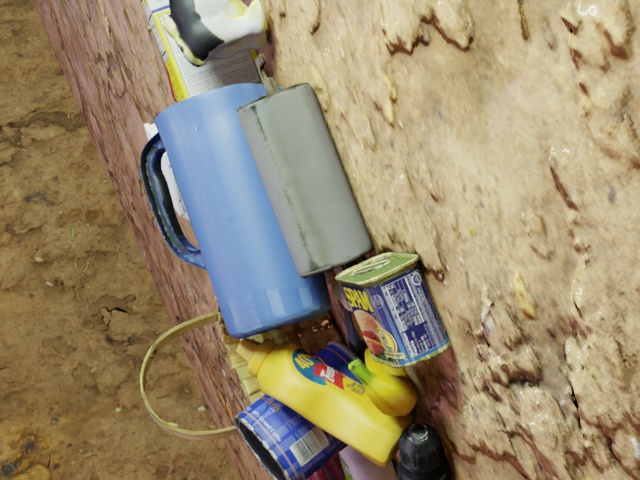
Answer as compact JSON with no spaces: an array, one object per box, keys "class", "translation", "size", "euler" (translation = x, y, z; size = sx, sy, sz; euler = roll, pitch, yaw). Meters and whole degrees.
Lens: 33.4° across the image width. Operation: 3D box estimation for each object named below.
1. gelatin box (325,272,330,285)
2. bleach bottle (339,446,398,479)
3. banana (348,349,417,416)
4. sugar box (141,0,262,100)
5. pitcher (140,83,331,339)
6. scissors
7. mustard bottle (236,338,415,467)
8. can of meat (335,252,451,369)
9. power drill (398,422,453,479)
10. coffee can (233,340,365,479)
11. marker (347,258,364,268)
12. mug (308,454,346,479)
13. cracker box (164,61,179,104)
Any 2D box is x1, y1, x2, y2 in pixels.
[{"class":"gelatin box","translation":[-0.008,0.001,1.148],"size":[0.073,0.030,0.089],"euler":[59,162,27]},{"class":"bleach bottle","translation":[0.064,0.289,1.251],"size":[0.103,0.068,0.251],"euler":[173,77,-75]},{"class":"banana","translation":[0.064,0.133,1.009],"size":[0.069,0.037,0.197],"euler":[59,-177,6]},{"class":"sugar box","translation":[-0.130,-0.228,1.132],"size":[0.048,0.093,0.176],"euler":[163,86,-76]},{"class":"pitcher","translation":[-0.081,-0.026,1.080],"size":[0.149,0.144,0.243],"euler":[-27,78,68]},{"class":"scissors","translation":[0.046,0.114,1.146],"size":[0.096,0.016,0.202],"euler":[46,156,54]},{"class":"mustard bottle","translation":[0.000,0.154,1.076],"size":[0.192,0.058,0.096],"euler":[29,-169,12]},{"class":"can of meat","translation":[0.063,0.060,0.920],"size":[0.084,0.057,0.102],"euler":[67,167,-7]},{"class":"power drill","translation":[0.132,0.281,0.996],"size":[0.188,0.057,0.184],"euler":[-123,14,-46]},{"class":"coffee can","translation":[-0.009,0.192,1.167],"size":[0.103,0.140,0.103],"euler":[47,161,21]},{"class":"marker","translation":[0.043,0.035,1.031],"size":[0.121,0.020,0.020],"euler":[-127,20,-46]},{"class":"mug","translation":[0.018,0.281,1.331],"size":[0.081,0.093,0.117],"euler":[63,-166,1]},{"class":"cracker box","translation":[-0.110,-0.112,1.278],"size":[0.164,0.072,0.214],"euler":[85,159,-47]}]
